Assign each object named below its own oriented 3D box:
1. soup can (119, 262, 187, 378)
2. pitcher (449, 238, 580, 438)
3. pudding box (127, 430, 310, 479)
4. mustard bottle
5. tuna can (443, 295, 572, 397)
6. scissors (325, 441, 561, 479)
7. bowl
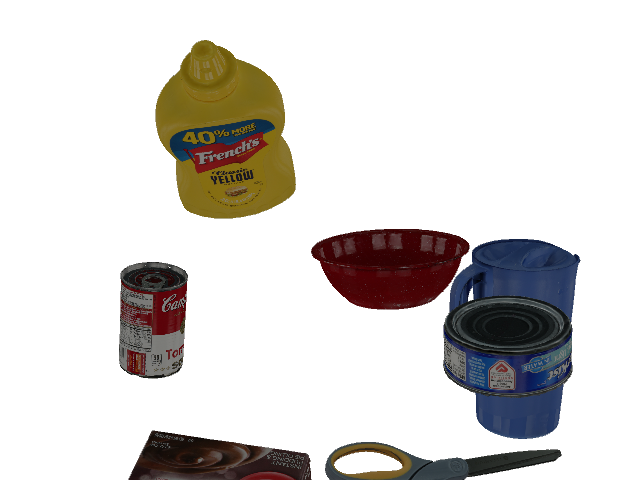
[{"bbox_3d":[-0.173,0.082,1.095,0.068,0.102,0.068,5,21,-2],"label":"soup can"},{"bbox_3d":[0.248,0.128,1.369,0.149,0.243,0.144,5,17,17],"label":"pitcher"},{"bbox_3d":[-0.069,0.171,0.685,0.113,0.039,0.090,5,30,10],"label":"pudding box"},{"bbox_3d":[-0.073,-0.086,0.809,0.096,0.058,0.191,-8,-28,0],"label":"mustard bottle"},{"bbox_3d":[0.125,0.069,0.711,0.086,0.034,0.086,-4,22,1],"label":"tuna can"},{"bbox_3d":[0.104,0.203,0.867,0.201,0.016,0.096,5,44,-4],"label":"scissors"},{"bbox_3d":[0.072,0.032,1.090,0.162,0.055,0.162,-3,13,1],"label":"bowl"}]
